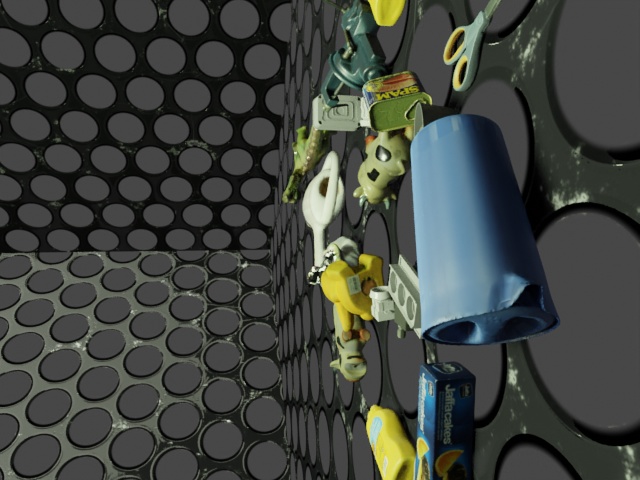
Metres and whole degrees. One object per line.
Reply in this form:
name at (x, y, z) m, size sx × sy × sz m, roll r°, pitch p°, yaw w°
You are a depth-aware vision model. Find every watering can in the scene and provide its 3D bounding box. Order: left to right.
watering can at (0.004, -0.072, 1.427) m, size 0.104 × 0.350 × 0.223 m, roll 11°, pitch -7°, yaw -9°

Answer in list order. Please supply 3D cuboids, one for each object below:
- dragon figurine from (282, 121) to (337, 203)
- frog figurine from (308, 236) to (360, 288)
dragon figurine at (-0.045, -0.216, 1.493) m, size 0.122 × 0.246 × 0.404 m, roll 18°, pitch -18°, yaw -2°
frog figurine at (0.057, 0.059, 1.266) m, size 0.123 × 0.136 × 0.160 m, roll 21°, pitch 16°, yaw 20°
